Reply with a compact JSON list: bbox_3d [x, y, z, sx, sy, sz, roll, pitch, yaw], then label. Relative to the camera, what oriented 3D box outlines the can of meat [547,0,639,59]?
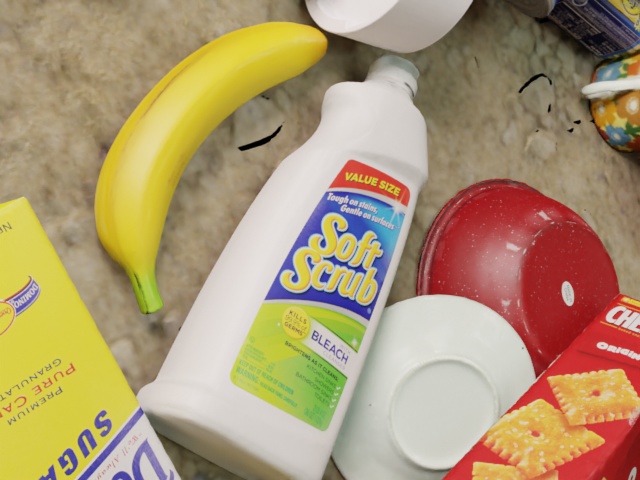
[{"bbox_3d":[0.193,-0.188,0.742,0.083,0.058,0.102,28,69,-31],"label":"can of meat"}]

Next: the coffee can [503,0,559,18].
[{"bbox_3d":[0.151,-0.223,0.656,0.140,0.103,0.102,-46,112,1],"label":"coffee can"}]

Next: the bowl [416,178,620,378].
[{"bbox_3d":[0.139,0.037,0.676,0.161,0.055,0.162,5,80,-34],"label":"bowl"}]

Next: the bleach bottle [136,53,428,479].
[{"bbox_3d":[-0.004,0.001,0.578,0.102,0.068,0.250,35,63,-28],"label":"bleach bottle"}]

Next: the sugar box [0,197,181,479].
[{"bbox_3d":[-0.135,0.080,0.485,0.093,0.048,0.176,-35,103,-33],"label":"sugar box"}]

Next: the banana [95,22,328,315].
[{"bbox_3d":[-0.063,-0.059,0.562,0.197,0.037,0.069,-58,133,-24],"label":"banana"}]

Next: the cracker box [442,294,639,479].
[{"bbox_3d":[0.146,0.158,0.610,0.213,0.072,0.164,-35,132,-35],"label":"cracker box"}]
